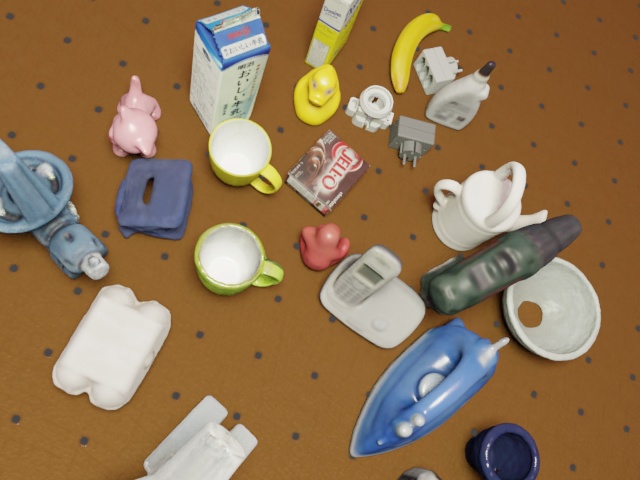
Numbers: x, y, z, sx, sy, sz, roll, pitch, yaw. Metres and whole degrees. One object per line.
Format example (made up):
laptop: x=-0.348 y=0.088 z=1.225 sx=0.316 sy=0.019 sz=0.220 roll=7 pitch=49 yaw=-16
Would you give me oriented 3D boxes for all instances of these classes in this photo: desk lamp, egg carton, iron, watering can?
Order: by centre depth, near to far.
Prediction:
desk lamp: x=-0.163 y=0.281 z=0.659 sx=0.118 sy=0.213 sz=0.203 roll=43 pitch=68 yaw=0
egg carton: x=-0.268 y=0.139 z=0.749 sx=0.107 sy=0.069 sz=0.150 roll=26 pitch=69 yaw=-6
iron: x=0.156 y=0.218 z=0.804 sx=0.259 sy=0.141 sz=0.118 roll=-38 pitch=86 yaw=-22
watering can: x=0.265 y=-0.055 z=0.885 sx=0.173 sy=0.193 sz=0.101 roll=1 pitch=74 yaw=-15

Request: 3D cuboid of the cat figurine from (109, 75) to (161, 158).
cat figurine: x=-0.263 y=-0.170 z=0.815 sx=0.067 sy=0.117 sz=0.128 roll=2 pitch=74 yaw=-14

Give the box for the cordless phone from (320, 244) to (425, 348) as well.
cordless phone: x=0.090 y=0.075 z=0.804 sx=0.147 sy=0.185 sz=0.094 roll=34 pitch=69 yaw=-3

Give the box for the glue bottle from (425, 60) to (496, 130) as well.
glue bottle: x=0.242 y=-0.243 z=0.945 sx=0.078 sy=0.173 sz=0.037 roll=20 pitch=70 yaw=-8

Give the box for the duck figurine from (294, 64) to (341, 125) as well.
duck figurine: x=0.003 y=-0.249 z=0.928 sx=0.077 sy=0.086 sz=0.104 roll=23 pitch=70 yaw=-7

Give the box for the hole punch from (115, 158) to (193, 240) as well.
hole punch: x=-0.233 y=-0.059 z=0.806 sx=0.101 sy=0.091 sz=0.109 roll=10 pitch=72 yaw=-12

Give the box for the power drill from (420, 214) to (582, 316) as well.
power drill: x=0.242 y=0.044 z=0.842 sx=0.230 sy=0.208 sz=0.075 roll=-27 pitch=82 yaw=-20

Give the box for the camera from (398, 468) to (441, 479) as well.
camera: x=0.141 y=0.404 z=0.767 sx=0.143 sy=0.100 sz=0.137 roll=-42 pitch=88 yaw=-22

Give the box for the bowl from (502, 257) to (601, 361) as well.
bowl: x=0.359 y=0.114 z=0.925 sx=0.168 sy=0.074 sz=0.167 roll=4 pitch=73 yaw=-14

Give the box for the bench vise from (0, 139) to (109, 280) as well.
bench vise: x=-0.336 y=-0.049 z=0.705 sx=0.207 sy=0.219 sz=0.121 roll=29 pitch=69 yaw=-5

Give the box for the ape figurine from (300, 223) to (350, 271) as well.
ape figurine: x=0.008 y=0.003 z=0.852 sx=0.078 sy=0.092 sz=0.076 roll=37 pitch=68 yaw=-2

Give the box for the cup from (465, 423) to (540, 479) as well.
cup: x=0.247 y=0.323 z=0.823 sx=0.092 sy=0.095 sz=0.118 roll=30 pitch=69 yaw=-5
